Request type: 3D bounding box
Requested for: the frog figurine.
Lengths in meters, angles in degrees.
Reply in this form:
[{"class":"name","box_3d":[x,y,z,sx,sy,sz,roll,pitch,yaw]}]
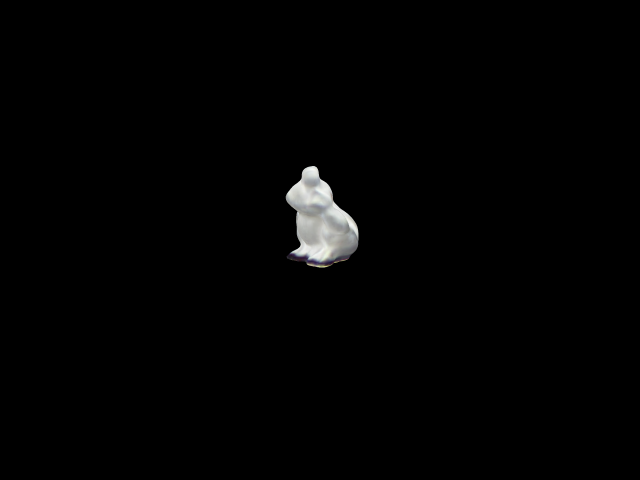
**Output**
[{"class":"frog figurine","box_3d":[0.003,-0.043,0.850,0.123,0.158,0.138,-2,9,-13]}]
